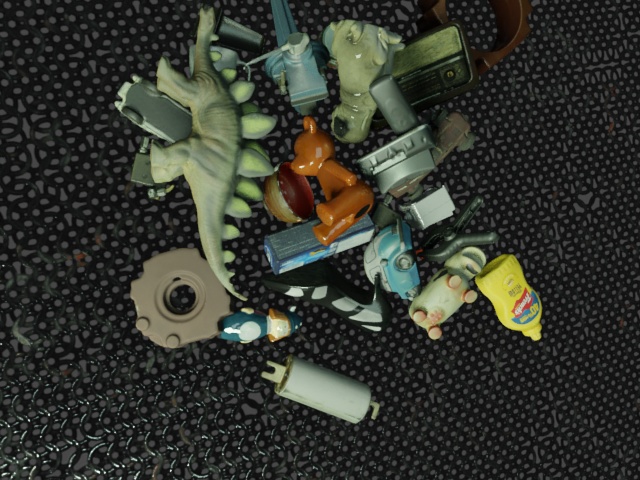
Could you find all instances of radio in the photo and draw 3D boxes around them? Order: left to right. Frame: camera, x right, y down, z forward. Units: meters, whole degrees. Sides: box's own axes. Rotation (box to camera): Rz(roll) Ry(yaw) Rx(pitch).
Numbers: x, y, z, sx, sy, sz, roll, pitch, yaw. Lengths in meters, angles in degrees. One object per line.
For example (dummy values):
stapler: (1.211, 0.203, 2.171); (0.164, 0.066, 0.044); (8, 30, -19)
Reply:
radio: (0.172, -0.303, 1.014); (0.230, 0.073, 0.131); (-22, 97, 9)

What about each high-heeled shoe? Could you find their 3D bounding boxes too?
high-heeled shoe: (0.016, 0.118, 1.027); (0.249, 0.086, 0.145); (2, 125, 3)

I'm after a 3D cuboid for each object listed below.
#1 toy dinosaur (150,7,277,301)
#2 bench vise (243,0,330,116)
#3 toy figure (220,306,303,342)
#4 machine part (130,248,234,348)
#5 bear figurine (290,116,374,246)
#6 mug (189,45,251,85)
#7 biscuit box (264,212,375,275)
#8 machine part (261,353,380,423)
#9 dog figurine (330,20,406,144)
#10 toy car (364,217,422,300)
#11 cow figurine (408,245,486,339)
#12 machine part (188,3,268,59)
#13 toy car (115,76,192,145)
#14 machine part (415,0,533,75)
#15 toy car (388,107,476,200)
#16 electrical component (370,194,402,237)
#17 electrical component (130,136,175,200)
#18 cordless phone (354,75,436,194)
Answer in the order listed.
toy dinosaur: (-0.175, -0.136, 0.878); (0.199, 0.105, 0.470); (2, 94, -13)
bench vise: (-0.049, -0.333, 0.933); (0.129, 0.223, 0.240); (-17, 77, 11)
toy figure: (-0.104, 0.156, 0.982); (0.154, 0.064, 0.058); (0, 46, -16)
machine part: (-0.235, 0.097, 0.921); (0.179, 0.056, 0.179); (1, 81, -3)
bear figurine: (0.001, -0.111, 0.949); (0.132, 0.120, 0.196); (-36, 76, -20)
mug: (-0.181, -0.280, 0.951); (0.109, 0.081, 0.107); (6, 100, -20)
biscuit box: (-0.002, -0.003, 0.999); (0.203, 0.059, 0.063); (-19, 65, -16)
machine part: (0.006, 0.277, 1.003); (0.243, 0.079, 0.079); (24, 83, -14)
dog figurine: (0.059, -0.258, 0.910); (0.172, 0.121, 0.190); (-3, 111, -59)
toy car: (0.136, 0.042, 1.029); (0.103, 0.109, 0.161); (-8, 129, 13)
cow figurine: (0.254, 0.091, 1.065); (0.085, 0.127, 0.195); (41, 93, -12)
machine part: (-0.160, -0.374, 0.975); (0.139, 0.039, 0.084); (21, 79, -14)
toy car: (-0.258, -0.205, 0.937); (0.201, 0.056, 0.073); (34, 88, -12)
machine part: (0.310, -0.451, 1.089); (0.201, 0.087, 0.201); (-42, 100, -11)
toy car: (0.203, -0.158, 1.023); (0.089, 0.053, 0.202); (37, 111, -19)
electrical component: (0.132, -0.041, 1.068); (0.063, 0.021, 0.094); (28, 82, -15)
electrical component: (-0.286, -0.122, 0.933); (0.078, 0.045, 0.102); (18, 85, -17)
cordless phone: (0.109, -0.183, 0.926); (0.147, 0.089, 0.184); (-26, 130, 19)
